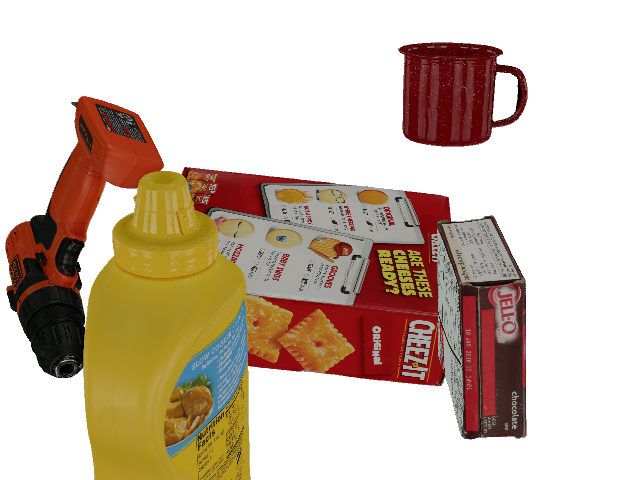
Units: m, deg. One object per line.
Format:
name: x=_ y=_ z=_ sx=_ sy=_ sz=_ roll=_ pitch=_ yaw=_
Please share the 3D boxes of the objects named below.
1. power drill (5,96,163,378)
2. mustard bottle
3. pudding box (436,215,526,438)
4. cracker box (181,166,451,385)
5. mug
power drill: x=-0.194 y=-0.007 z=0.857 sx=0.057 sy=0.188 sz=0.184 roll=17 pitch=25 yaw=-36
mustard bottle: x=-0.062 y=0.062 z=0.448 sx=0.058 sy=0.192 sz=0.096 roll=12 pitch=28 yaw=18
pudding box: x=0.089 y=0.045 z=0.594 sx=0.039 sy=0.090 sz=0.113 roll=-3 pitch=19 yaw=-1
cracker box: x=-0.013 y=0.024 z=0.790 sx=0.213 sy=0.072 sz=0.164 roll=7 pitch=33 yaw=1
mug: x=0.128 y=-0.132 z=0.964 sx=0.117 sy=0.081 sz=0.093 roll=4 pitch=18 yaw=11
